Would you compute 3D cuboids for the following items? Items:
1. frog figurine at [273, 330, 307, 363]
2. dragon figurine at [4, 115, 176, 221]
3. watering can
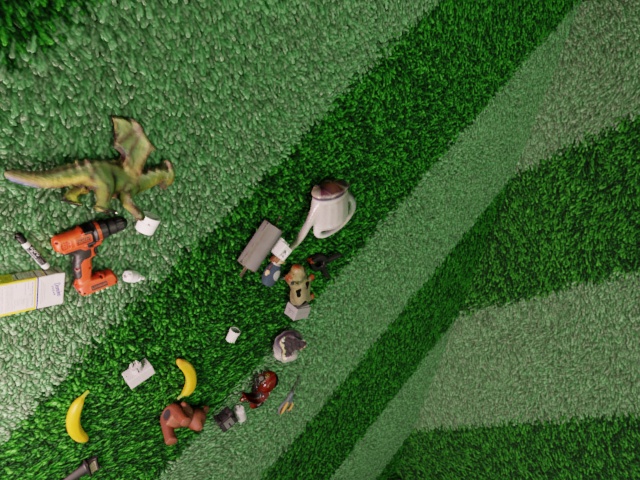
[{"bbox_3d":[-0.131,0.434,2.104,0.139,0.123,0.157,-53,180,-20],"label":"frog figurine"},{"bbox_3d":[-0.508,-0.185,1.243,0.406,0.122,0.244,27,77,-55],"label":"dragon figurine"},{"bbox_3d":[0.006,-0.093,1.856,0.352,0.105,0.219,-29,133,-33],"label":"watering can"}]
